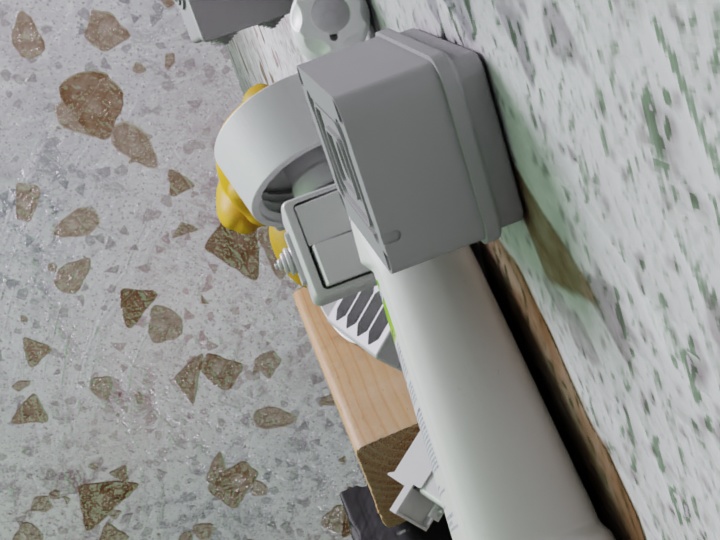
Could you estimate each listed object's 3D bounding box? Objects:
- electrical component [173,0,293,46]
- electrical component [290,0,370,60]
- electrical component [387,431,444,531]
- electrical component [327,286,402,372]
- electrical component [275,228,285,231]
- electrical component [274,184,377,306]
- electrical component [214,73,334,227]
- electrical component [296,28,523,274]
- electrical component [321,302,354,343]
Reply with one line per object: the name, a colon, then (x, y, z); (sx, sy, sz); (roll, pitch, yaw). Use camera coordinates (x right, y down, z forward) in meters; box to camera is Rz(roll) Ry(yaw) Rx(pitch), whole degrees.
electrical component: (-0.099, -0.226, 0.817); (0.048, 0.100, 0.099); (14, 126, 69)
electrical component: (-0.017, -0.135, 0.600); (0.062, 0.043, 0.043); (150, 99, -86)
electrical component: (0.061, 0.130, 0.682); (0.064, 0.081, 0.042); (26, 171, 43)
electrical component: (0.033, 0.042, 0.741); (0.076, 0.047, 0.083); (29, -179, -29)
electrical component: (-0.045, -0.074, 0.794); (0.061, 0.062, 0.096); (87, 162, -56)
electrical component: (-0.006, -0.020, 0.640); (0.061, 0.096, 0.061); (114, 136, -83)
electrical component: (-0.032, -0.071, 0.693); (0.060, 0.108, 0.108); (61, 172, 22)
electrical component: (0.018, -0.055, 0.455); (0.113, 0.057, 0.078); (-123, 13, -69)
electrical component: (0.000, 0.000, 0.821); (0.099, 0.064, 0.099); (55, 165, 23)
